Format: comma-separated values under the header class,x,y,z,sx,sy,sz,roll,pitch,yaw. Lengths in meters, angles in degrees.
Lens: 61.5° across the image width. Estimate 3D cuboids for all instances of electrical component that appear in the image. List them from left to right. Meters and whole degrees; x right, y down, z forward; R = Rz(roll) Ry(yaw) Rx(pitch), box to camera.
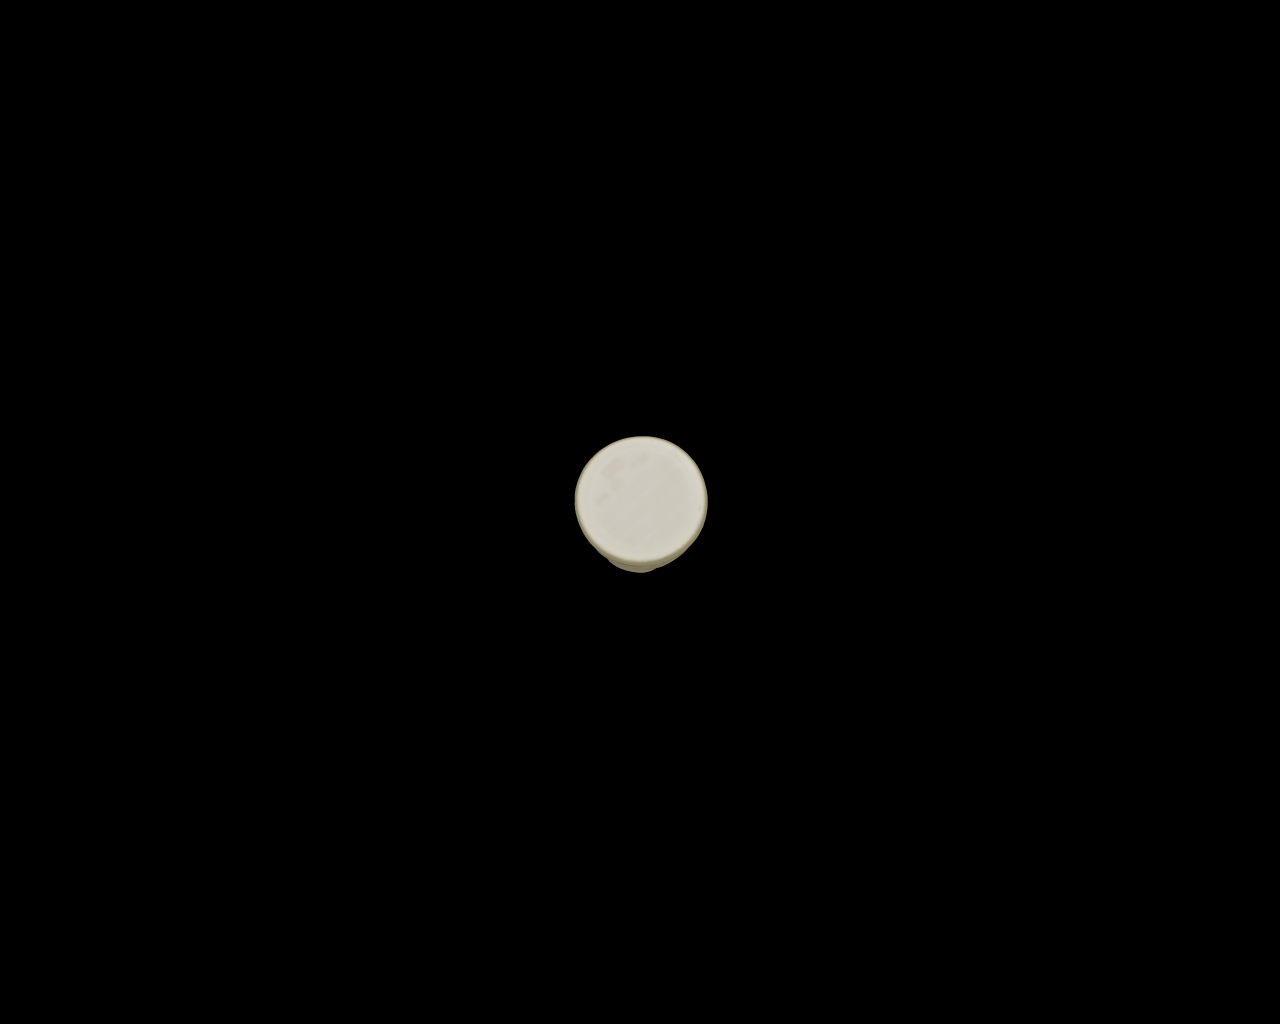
class,x,y,z,sx,sy,sz,roll,pitch,yaw
electrical component,0.001,-0.003,0.650,0.080,0.080,0.051,0,-13,0
